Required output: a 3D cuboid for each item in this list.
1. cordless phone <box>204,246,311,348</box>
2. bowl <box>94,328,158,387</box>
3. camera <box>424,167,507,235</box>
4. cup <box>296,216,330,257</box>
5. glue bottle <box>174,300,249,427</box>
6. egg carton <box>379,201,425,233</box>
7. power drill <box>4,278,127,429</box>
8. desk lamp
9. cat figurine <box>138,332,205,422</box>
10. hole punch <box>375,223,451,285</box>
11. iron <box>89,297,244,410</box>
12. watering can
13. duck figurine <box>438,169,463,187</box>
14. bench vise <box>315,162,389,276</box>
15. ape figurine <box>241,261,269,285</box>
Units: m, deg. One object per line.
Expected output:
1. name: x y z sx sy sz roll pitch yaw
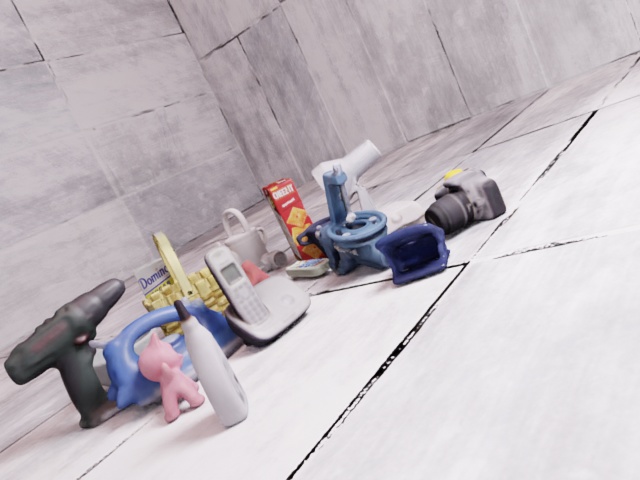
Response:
1. cordless phone: -0.112 0.079 1.000 0.094 0.185 0.148 -15 15 45
2. bowl: -0.389 0.244 1.148 0.167 0.075 0.167 -24 10 5
3. camera: 0.260 -0.072 1.111 0.137 0.101 0.143 -29 11 -18
4. cup: 0.012 0.005 1.332 0.118 0.095 0.091 -26 10 -5
5. glue bottle: -0.146 0.153 0.745 0.037 0.173 0.078 -26 11 -4
6. egg carton: 0.155 -0.033 1.254 0.150 0.069 0.107 -28 11 -12
7. power drill: -0.404 0.206 0.996 0.230 0.208 0.075 -31 12 -27
8. desk lamp: 0.108 -0.132 1.452 0.203 0.214 0.118 -24 11 9
9. cat figurine: -0.238 0.201 0.880 0.067 0.118 0.127 -29 11 -19
10. hole punch: 0.156 0.012 0.966 0.108 0.091 0.101 -21 11 22
11. iron: -0.257 0.175 0.988 0.259 0.141 0.118 -31 12 -30
12. watering can: -0.221 0.004 1.610 0.100 0.194 0.173 -20 12 26
13. duck figurine: 0.308 -0.114 1.250 0.104 0.086 0.077 -24 11 10
14. bench vise: 0.036 -0.036 1.124 0.206 0.220 0.122 -16 14 41
15. ape figurine: -0.152 0.090 1.304 0.076 0.092 0.078 -23 11 12
